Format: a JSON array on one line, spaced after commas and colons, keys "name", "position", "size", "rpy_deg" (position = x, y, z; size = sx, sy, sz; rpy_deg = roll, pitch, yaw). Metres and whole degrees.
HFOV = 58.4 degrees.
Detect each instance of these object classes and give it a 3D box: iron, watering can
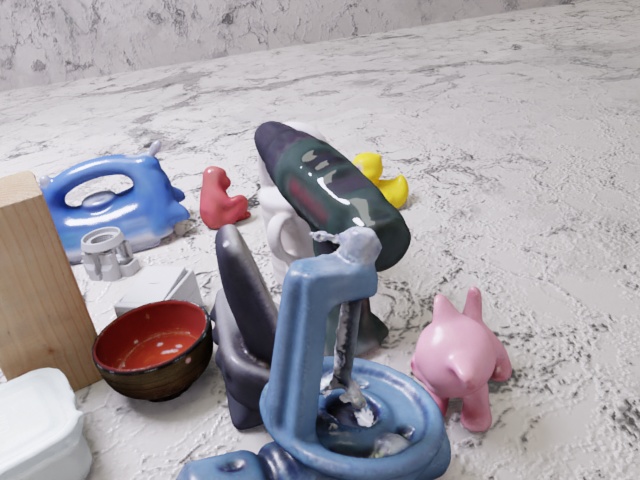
[{"name": "iron", "position": [-0.332, -0.055, 0.843], "size": [0.258, 0.142, 0.118], "rpy_deg": [-15, 28, -13]}, {"name": "watering can", "position": [-0.021, -0.049, 0.685], "size": [0.101, 0.194, 0.172], "rpy_deg": [-7, 28, 3]}]

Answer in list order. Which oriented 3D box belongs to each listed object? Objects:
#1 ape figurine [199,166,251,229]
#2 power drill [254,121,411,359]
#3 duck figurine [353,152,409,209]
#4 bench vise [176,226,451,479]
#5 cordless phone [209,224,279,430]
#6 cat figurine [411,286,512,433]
[{"name": "ape figurine", "position": [-0.153, -0.069, 0.871], "size": [0.076, 0.092, 0.077], "rpy_deg": [-25, 32, -28]}, {"name": "power drill", "position": [0.005, 0.002, 0.564], "size": [0.076, 0.209, 0.228], "rpy_deg": [-22, 30, -23]}, {"name": "duck figurine", "position": [0.078, -0.088, 0.848], "size": [0.104, 0.086, 0.077], "rpy_deg": [-10, 28, -2]}, {"name": "bench vise", "position": [-0.007, 0.112, 0.346], "size": [0.121, 0.220, 0.208], "rpy_deg": [18, 38, 41]}, {"name": "cordless phone", "position": [-0.056, 0.056, 0.504], "size": [0.094, 0.185, 0.147], "rpy_deg": [-15, 28, -12]}, {"name": "cat figurine", "position": [0.114, 0.089, 0.466], "size": [0.067, 0.118, 0.128], "rpy_deg": [6, 31, 27]}]
